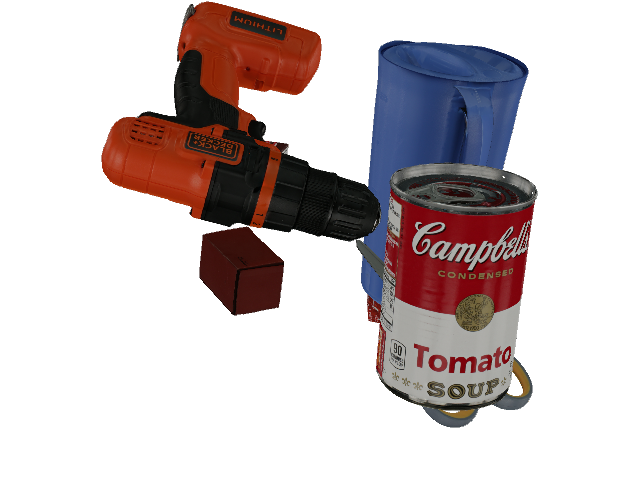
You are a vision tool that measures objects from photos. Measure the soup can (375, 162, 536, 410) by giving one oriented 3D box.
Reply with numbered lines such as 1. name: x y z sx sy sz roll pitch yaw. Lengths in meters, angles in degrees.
1. soup can: 0.063 0.021 0.510 0.068 0.102 0.068 3 21 -1

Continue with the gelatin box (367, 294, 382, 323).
1. gelatin box: 0.094 0.065 1.333 0.073 0.089 0.030 10 31 28

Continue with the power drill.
1. power drill: -0.044 -0.084 0.740 0.184 0.057 0.187 16 41 -8

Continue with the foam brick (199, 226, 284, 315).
1. foam brick: -0.078 0.029 1.036 0.052 0.051 0.078 -9 31 -29

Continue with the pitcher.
1. pitcher: 0.106 -0.052 0.978 0.145 0.243 0.149 21 28 29

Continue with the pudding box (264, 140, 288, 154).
1. pudding box: -0.096 -0.091 1.271 0.090 0.039 0.113 8 25 13

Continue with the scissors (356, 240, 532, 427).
1. scissors: 0.074 0.076 0.847 0.202 0.016 0.096 36 53 26
